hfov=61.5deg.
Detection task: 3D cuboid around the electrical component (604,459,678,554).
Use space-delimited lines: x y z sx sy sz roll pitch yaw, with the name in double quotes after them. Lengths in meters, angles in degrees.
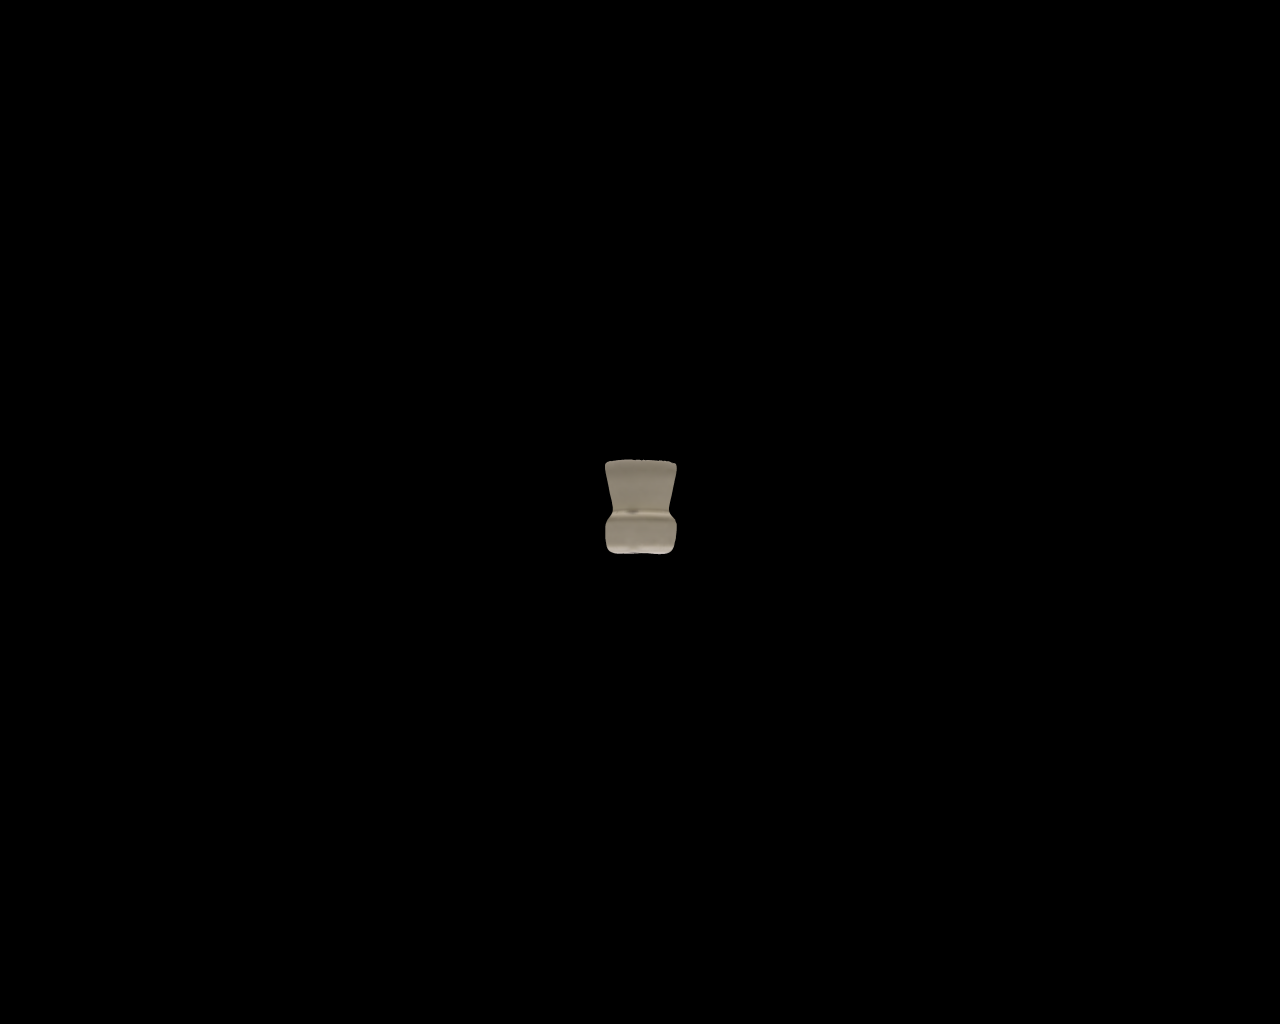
0.001 -0.003 0.650 0.045 0.055 0.045 0 -4 0 "electrical component"
